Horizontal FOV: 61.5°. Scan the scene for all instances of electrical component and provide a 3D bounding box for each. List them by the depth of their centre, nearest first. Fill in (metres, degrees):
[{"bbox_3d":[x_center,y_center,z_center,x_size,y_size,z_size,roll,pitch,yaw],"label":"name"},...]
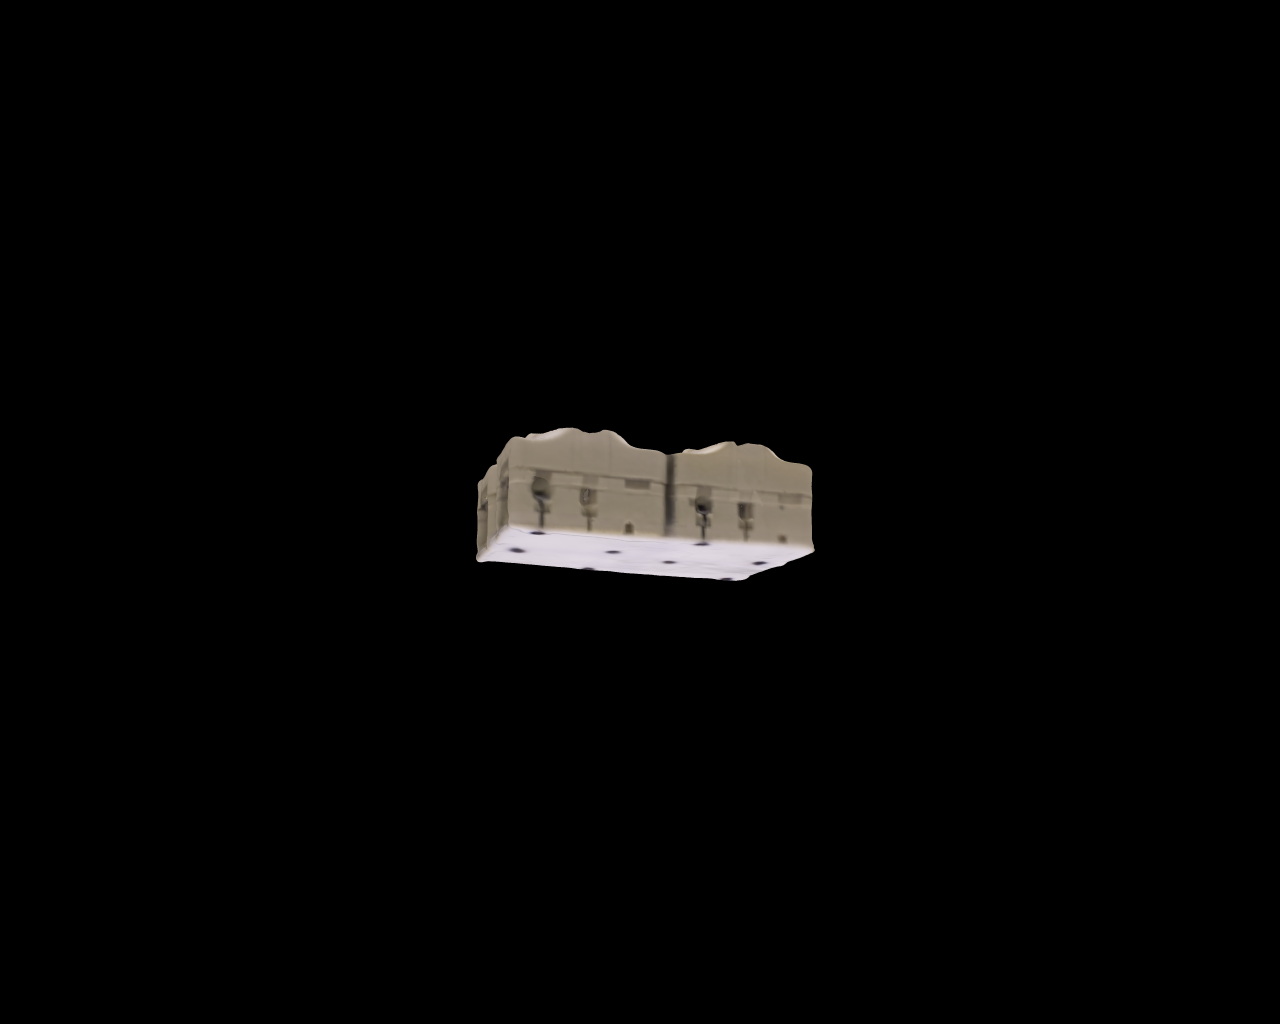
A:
[{"bbox_3d":[0.001,-0.003,0.650,0.186,0.060,0.105,5,-15,-18],"label":"electrical component"}]
